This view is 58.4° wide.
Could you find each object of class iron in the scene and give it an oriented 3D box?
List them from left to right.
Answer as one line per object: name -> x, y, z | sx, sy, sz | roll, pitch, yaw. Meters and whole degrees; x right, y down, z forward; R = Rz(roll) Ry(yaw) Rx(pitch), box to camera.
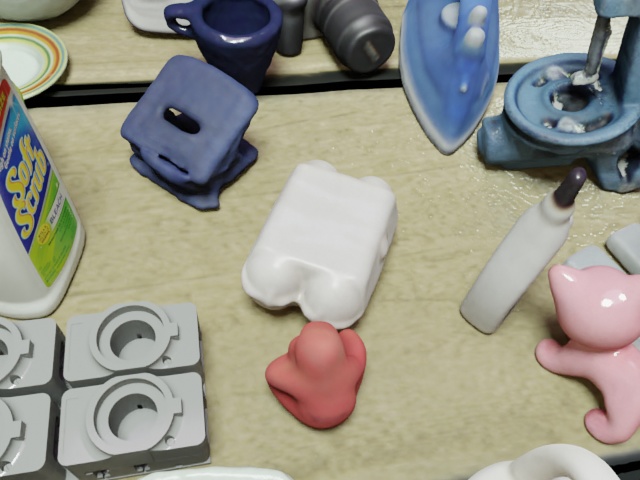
iron -> 0.155, -0.232, 0.616 | 0.118, 0.141, 0.258 | 8, 55, -1

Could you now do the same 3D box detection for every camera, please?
camera -> 0.017, -0.258, 0.644 | 0.143, 0.101, 0.136 | -16, 59, -16

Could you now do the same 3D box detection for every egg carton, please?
egg carton -> 0.004, 0.002, 0.483 | 0.107, 0.069, 0.150 | 18, 56, 6

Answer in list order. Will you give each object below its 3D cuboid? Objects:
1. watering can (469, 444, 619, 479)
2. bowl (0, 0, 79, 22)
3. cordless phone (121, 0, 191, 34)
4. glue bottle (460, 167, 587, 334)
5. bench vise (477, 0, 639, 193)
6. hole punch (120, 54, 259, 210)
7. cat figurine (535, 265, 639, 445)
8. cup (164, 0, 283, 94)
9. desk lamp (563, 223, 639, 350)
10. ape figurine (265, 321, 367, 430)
watering can -> 0.103, 0.173, 0.301 | 0.173, 0.194, 0.100 | -17, 59, -17
bowl -> -0.333, -0.299, 0.647 | 0.167, 0.075, 0.167 | 3, 55, -4
cordless phone -> -0.147, -0.319, 0.615 | 0.147, 0.185, 0.094 | -4, 56, -9
glue bottle -> 0.160, 0.005, 0.436 | 0.037, 0.173, 0.078 | 38, 60, 19
bench vise -> 0.270, -0.148, 0.524 | 0.207, 0.220, 0.121 | -9, 57, -12
hole punch -> -0.118, -0.099, 0.525 | 0.108, 0.091, 0.101 | 31, 58, 15
cat figurine -> 0.220, 0.074, 0.429 | 0.067, 0.118, 0.127 | -23, 61, -20
cup -> -0.098, -0.197, 0.592 | 0.118, 0.095, 0.091 | 6, 55, -2
desk lamp -> 0.314, 0.026, 0.414 | 0.118, 0.213, 0.203 | -24, 61, -20
ape figurine -> 0.000, 0.089, 0.409 | 0.078, 0.092, 0.076 | -2, 56, -8
